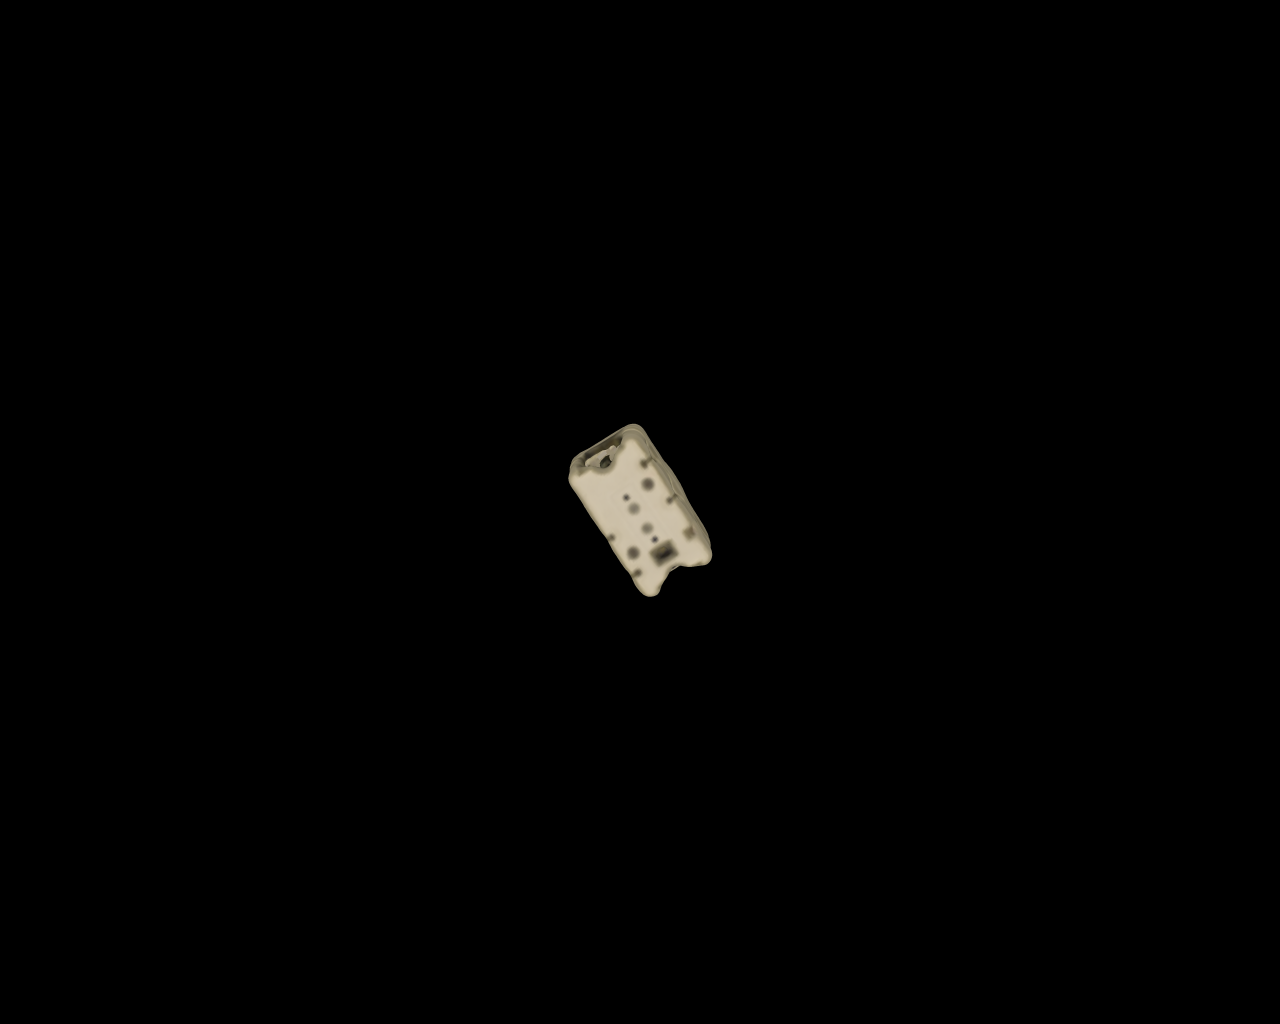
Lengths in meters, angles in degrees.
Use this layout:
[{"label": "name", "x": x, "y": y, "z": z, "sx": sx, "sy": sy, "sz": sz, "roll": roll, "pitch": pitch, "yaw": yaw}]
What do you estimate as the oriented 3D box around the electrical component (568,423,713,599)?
[{"label": "electrical component", "x": 0.001, "y": -0.003, "z": 0.650, "sx": 0.050, "sy": 0.089, "sz": 0.056, "roll": -31, "pitch": 11, "yaw": 7}]
